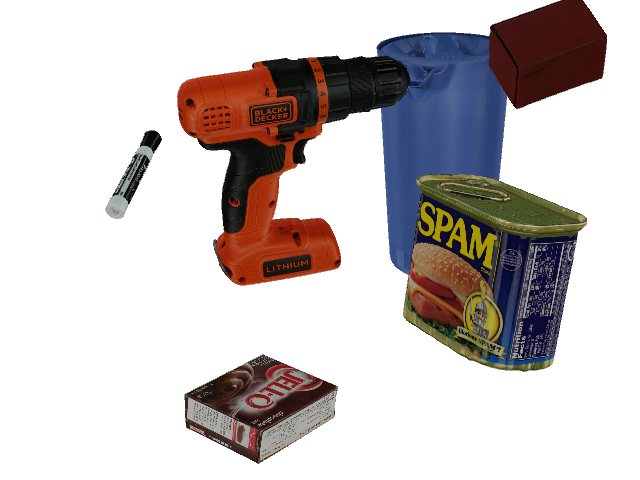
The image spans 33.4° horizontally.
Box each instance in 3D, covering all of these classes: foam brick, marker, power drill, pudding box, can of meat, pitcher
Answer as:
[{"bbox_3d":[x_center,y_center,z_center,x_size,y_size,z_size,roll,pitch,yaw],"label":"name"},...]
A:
[{"bbox_3d":[0.181,-0.150,0.850,0.078,0.051,0.053,-20,-32,-5],"label":"foam brick"},{"bbox_3d":[-0.187,-0.070,1.079,0.020,0.121,0.020,9,-43,9],"label":"marker"},{"bbox_3d":[-0.020,-0.059,0.863,0.184,0.188,0.057,-9,36,-12],"label":"power drill"},{"bbox_3d":[-0.053,0.149,0.959,0.090,0.039,0.113,17,26,33],"label":"pudding box"},{"bbox_3d":[0.092,0.016,0.593,0.057,0.084,0.102,-3,20,-30],"label":"can of meat"},{"bbox_3d":[0.130,-0.091,1.104,0.149,0.243,0.145,-9,25,-17],"label":"pitcher"}]
